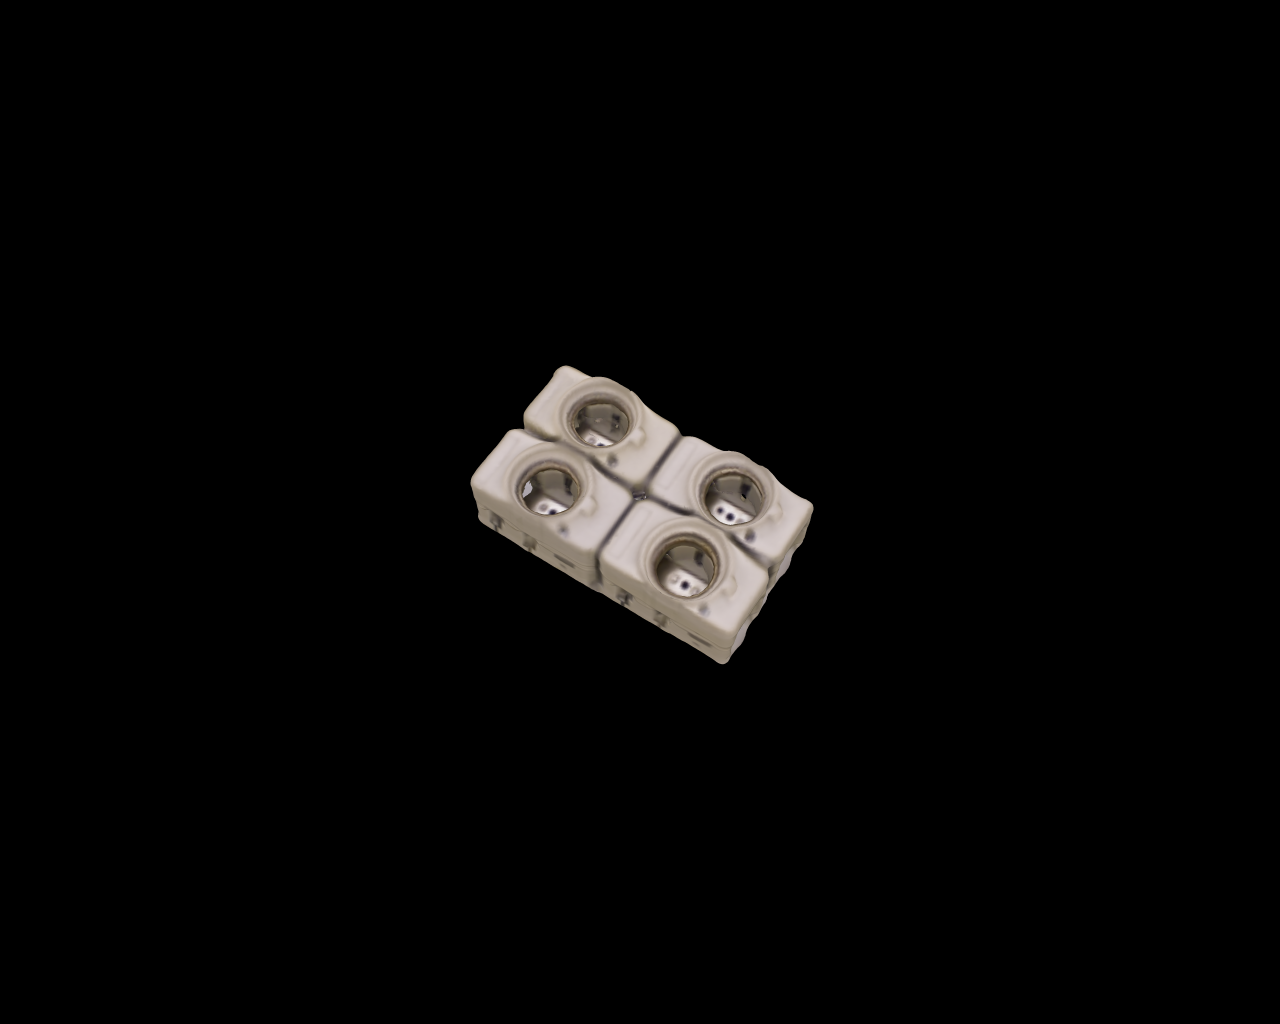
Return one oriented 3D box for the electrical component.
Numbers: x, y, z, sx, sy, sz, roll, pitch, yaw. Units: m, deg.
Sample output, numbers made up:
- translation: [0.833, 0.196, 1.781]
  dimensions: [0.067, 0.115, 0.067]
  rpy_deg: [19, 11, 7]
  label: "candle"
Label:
- translation: [0.001, -0.003, 0.650]
  dimensions: [0.186, 0.105, 0.060]
  rpy_deg: [30, -23, 14]
  label: "electrical component"
